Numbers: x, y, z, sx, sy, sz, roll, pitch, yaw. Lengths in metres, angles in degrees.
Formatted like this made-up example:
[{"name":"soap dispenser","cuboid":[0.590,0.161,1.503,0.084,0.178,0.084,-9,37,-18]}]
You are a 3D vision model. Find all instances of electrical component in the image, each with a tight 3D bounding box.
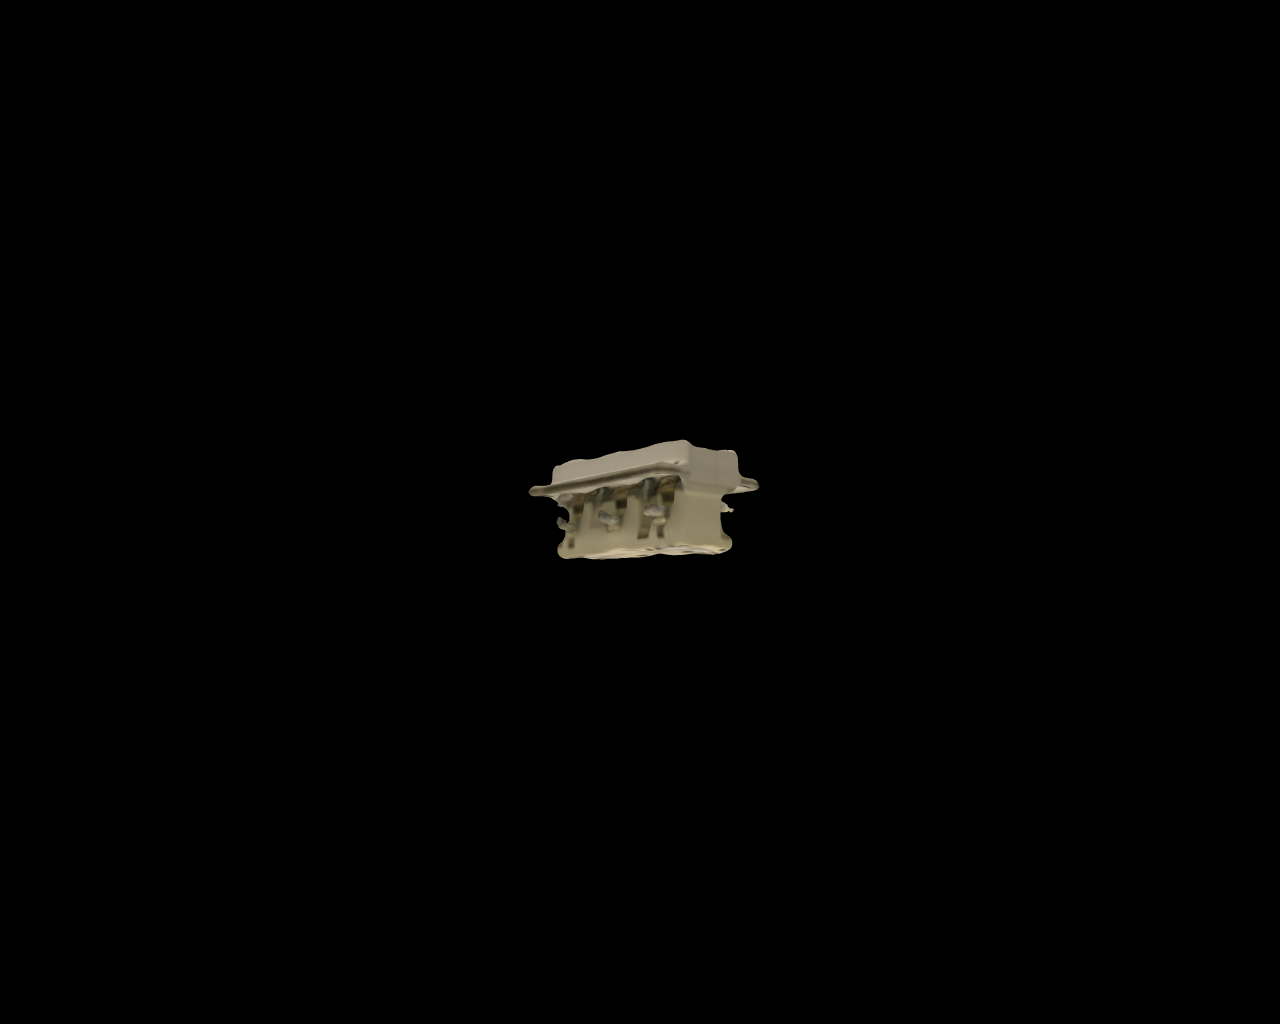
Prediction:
[{"name":"electrical component","cuboid":[0.001,-0.003,0.650,0.079,0.063,0.121,6,-9,-43]}]
